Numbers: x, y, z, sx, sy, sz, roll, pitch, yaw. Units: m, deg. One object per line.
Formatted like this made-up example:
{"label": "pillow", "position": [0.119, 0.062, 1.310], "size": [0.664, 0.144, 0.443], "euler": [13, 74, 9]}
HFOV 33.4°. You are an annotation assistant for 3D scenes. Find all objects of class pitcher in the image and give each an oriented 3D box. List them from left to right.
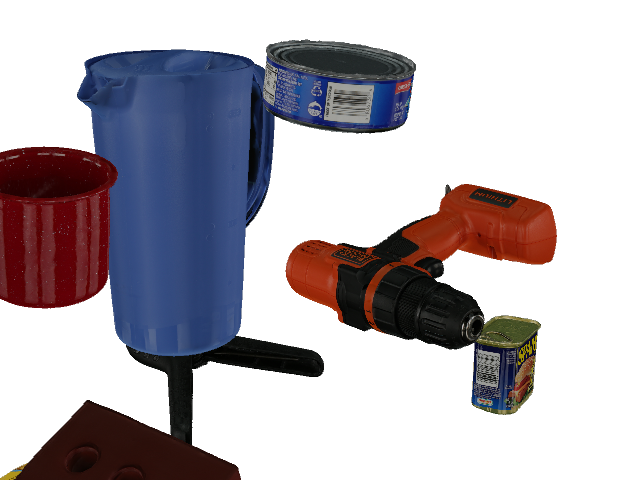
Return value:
{"label": "pitcher", "position": [-0.113, -0.036, 0.887], "size": [0.149, 0.243, 0.145], "euler": [0, 19, -2]}

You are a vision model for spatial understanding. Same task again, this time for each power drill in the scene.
{"label": "power drill", "position": [0.094, 0.016, 0.813], "size": [0.187, 0.057, 0.185], "euler": [-22, 28, -36]}

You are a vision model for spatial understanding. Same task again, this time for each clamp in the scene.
{"label": "clamp", "position": [-0.110, 0.101, 1.006], "size": [0.164, 0.036, 0.210], "euler": [-19, 39, -30]}

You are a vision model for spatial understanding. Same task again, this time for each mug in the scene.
{"label": "mug", "position": [-0.191, -0.006, 0.699], "size": [0.117, 0.081, 0.093], "euler": [-11, 30, -30]}

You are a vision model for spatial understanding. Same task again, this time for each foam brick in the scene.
{"label": "foam brick", "position": [-0.074, 0.111, 0.427], "size": [0.078, 0.051, 0.052], "euler": [18, 44, 23]}

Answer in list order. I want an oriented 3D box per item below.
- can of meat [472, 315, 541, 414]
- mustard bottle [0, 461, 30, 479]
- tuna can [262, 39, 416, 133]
{"label": "can of meat", "position": [0.207, 0.139, 1.196], "size": [0.058, 0.084, 0.101], "euler": [8, 14, 27]}
{"label": "mustard bottle", "position": [-0.217, 0.210, 0.853], "size": [0.096, 0.058, 0.191], "euler": [7, 15, 28]}
{"label": "tuna can", "position": [0.010, -0.089, 0.609], "size": [0.086, 0.034, 0.086], "euler": [6, 21, -3]}
